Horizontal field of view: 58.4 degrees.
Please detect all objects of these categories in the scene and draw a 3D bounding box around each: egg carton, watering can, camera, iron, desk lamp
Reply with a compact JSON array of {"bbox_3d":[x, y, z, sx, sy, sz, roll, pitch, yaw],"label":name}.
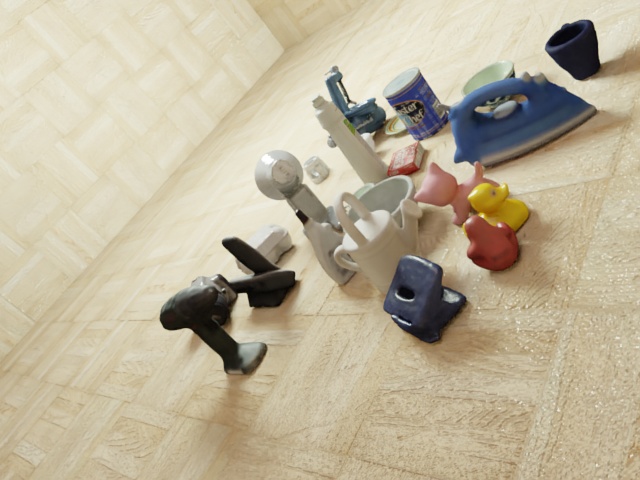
[{"bbox_3d":[-0.140,0.025,1.411,0.150,0.069,0.107,-46,25,-10],"label":"egg carton"},{"bbox_3d":[0.094,-0.009,0.970,0.173,0.194,0.100,-38,25,8],"label":"watering can"},{"bbox_3d":[-0.272,0.155,1.350,0.143,0.101,0.136,-41,24,2],"label":"camera"},{"bbox_3d":[0.346,-0.238,1.046,0.257,0.142,0.119,-20,32,39],"label":"iron"},{"bbox_3d":[-0.052,-0.111,1.331,0.118,0.214,0.202,-43,24,-4],"label":"desk lamp"}]

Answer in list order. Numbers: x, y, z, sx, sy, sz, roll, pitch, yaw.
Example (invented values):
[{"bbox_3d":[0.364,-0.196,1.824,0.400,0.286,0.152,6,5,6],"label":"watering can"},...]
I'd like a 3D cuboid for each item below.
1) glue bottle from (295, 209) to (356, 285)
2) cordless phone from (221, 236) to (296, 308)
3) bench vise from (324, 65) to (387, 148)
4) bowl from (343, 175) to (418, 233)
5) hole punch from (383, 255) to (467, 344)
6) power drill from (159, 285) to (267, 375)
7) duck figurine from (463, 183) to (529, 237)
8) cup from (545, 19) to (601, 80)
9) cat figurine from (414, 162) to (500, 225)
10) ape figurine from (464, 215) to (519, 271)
[{"bbox_3d":[0.010,0.004,1.098,0.078,0.173,0.037,-48,25,-15],"label":"glue bottle"},{"bbox_3d":[-0.157,0.057,1.241,0.147,0.185,0.094,-15,36,45],"label":"cordless phone"},{"bbox_3d":[0.076,-0.346,1.531,0.121,0.220,0.207,-20,32,38],"label":"bench vise"},{"bbox_3d":[0.130,-0.045,1.124,0.167,0.075,0.167,-33,26,18],"label":"bowl"},{"bbox_3d":[0.146,0.086,0.859,0.101,0.091,0.108,-47,25,-12],"label":"hole punch"},{"bbox_3d":[-0.205,0.168,1.098,0.228,0.209,0.076,-14,36,46],"label":"power drill"},{"bbox_3d":[0.267,-0.049,0.912,0.104,0.086,0.077,-34,25,16],"label":"duck figurine"},{"bbox_3d":[0.491,-0.362,1.097,0.091,0.095,0.118,-26,28,30],"label":"cup"},{"bbox_3d":[0.234,-0.091,0.994,0.127,0.118,0.067,-26,28,30],"label":"cat figurine"},{"bbox_3d":[0.249,-0.002,0.854,0.077,0.092,0.076,-34,25,16],"label":"ape figurine"}]
